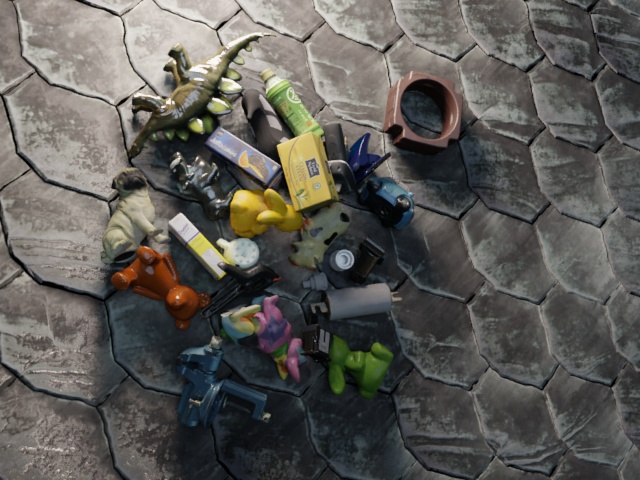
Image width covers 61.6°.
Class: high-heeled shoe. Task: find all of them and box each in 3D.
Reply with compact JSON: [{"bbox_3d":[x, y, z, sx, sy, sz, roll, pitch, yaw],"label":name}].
[{"bbox_3d":[-0.118,-0.273,1.390,0.086,0.145,0.248,-26,122,22],"label":"high-heeled shoe"}]

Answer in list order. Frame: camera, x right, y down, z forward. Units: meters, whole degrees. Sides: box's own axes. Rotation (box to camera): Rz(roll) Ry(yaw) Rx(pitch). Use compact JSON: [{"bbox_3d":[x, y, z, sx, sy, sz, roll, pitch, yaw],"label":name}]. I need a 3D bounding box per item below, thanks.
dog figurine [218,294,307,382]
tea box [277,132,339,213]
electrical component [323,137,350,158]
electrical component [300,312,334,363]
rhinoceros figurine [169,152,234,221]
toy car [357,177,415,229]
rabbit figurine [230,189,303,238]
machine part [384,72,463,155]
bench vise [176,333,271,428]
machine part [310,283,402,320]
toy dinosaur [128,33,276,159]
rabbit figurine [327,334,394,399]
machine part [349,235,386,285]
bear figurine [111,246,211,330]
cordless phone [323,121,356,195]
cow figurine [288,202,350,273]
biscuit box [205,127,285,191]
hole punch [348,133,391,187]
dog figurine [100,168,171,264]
[{"bbox_3d":[-0.125,0.247,1.281,0.191,0.108,0.219,-24,94,-35],"label":"dog figurine"},{"bbox_3d":[-0.028,-0.158,1.280,0.098,0.068,0.169,-20,81,19],"label":"tea box"},{"bbox_3d":[0.043,-0.233,1.401,0.045,0.102,0.078,-16,114,-17],"label":"electrical component"},{"bbox_3d":[-0.005,0.234,1.312,0.074,0.048,0.119,39,47,-40],"label":"electrical component"},{"bbox_3d":[-0.289,-0.136,1.311,0.112,0.073,0.190,-37,96,-6],"label":"rhinoceros figurine"},{"bbox_3d":[0.185,-0.113,1.427,0.162,0.109,0.103,37,52,3],"label":"toy car"},{"bbox_3d":[-0.123,-0.068,1.289,0.173,0.162,0.122,14,75,-2],"label":"rabbit figurine"},{"bbox_3d":[0.284,-0.346,1.483,0.201,0.087,0.201,10,80,-13],"label":"machine part"},{"bbox_3d":[-0.218,0.341,1.231,0.241,0.129,0.223,21,85,6],"label":"bench vise"},{"bbox_3d":[0.093,0.156,1.373,0.243,0.079,0.079,-6,85,-15],"label":"machine part"},{"bbox_3d":[-0.300,-0.374,1.321,0.198,0.105,0.471,39,84,-15],"label":"toy dinosaur"},{"bbox_3d":[0.077,0.310,1.348,0.170,0.121,0.159,28,83,8],"label":"rabbit figurine"},{"bbox_3d":[0.122,0.056,1.400,0.084,0.039,0.139,44,53,-11],"label":"machine part"},{"bbox_3d":[-0.356,0.115,1.231,0.120,0.132,0.196,-43,90,0],"label":"bear figurine"},{"bbox_3d":[0.004,-0.198,1.347,0.147,0.088,0.184,-7,95,26],"label":"cordless phone"},{"bbox_3d":[-0.003,-0.004,1.365,0.195,0.085,0.127,-41,91,-19],"label":"cow figurine"},{"bbox_3d":[-0.183,-0.196,1.310,0.203,0.059,0.063,34,81,16],"label":"biscuit box"},{"bbox_3d":[0.105,-0.203,1.396,0.092,0.142,0.116,48,60,-7],"label":"hole punch"},{"bbox_3d":[-0.459,-0.058,1.247,0.172,0.121,0.190,-27,77,-20],"label":"dog figurine"}]
